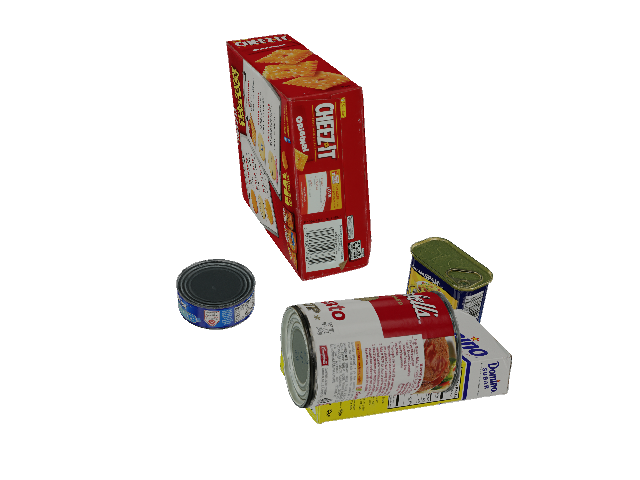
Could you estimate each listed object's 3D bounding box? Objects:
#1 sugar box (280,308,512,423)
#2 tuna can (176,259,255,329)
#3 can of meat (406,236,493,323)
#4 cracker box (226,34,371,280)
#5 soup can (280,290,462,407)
[{"bbox_3d":[0.063,0.103,0.908,0.176,0.048,0.093,-8,27,-19],"label":"sugar box"},{"bbox_3d":[-0.114,0.059,1.168,0.086,0.034,0.086,2,36,-1],"label":"tuna can"},{"bbox_3d":[0.147,0.059,1.246,0.057,0.084,0.102,-19,41,-33],"label":"can of meat"},{"bbox_3d":[-0.022,-0.084,0.965,0.072,0.164,0.214,-11,25,-14],"label":"cracker box"},{"bbox_3d":[0.031,0.071,0.694,0.102,0.068,0.069,-4,1,-17],"label":"soup can"}]
